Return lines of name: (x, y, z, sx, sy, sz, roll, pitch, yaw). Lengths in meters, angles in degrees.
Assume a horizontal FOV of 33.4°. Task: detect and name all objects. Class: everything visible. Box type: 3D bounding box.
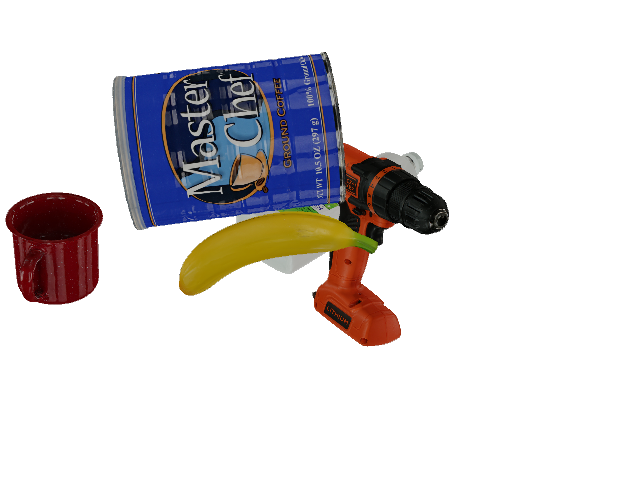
coffee can: (-0.060, -0.066, 0.712, 0.140, 0.103, 0.103, -8, 0, -4)
banana: (-0.054, 0.010, 0.902, 0.198, 0.037, 0.069, -12, -50, 29)
power drill: (0.056, 0.009, 1.085, 0.057, 0.188, 0.185, -9, 27, -32)
bleach bottle: (0.024, -0.050, 1.299, 0.250, 0.068, 0.103, -30, 44, -33)
mug: (-0.266, 0.016, 1.056, 0.093, 0.081, 0.117, 9, 33, 6)
